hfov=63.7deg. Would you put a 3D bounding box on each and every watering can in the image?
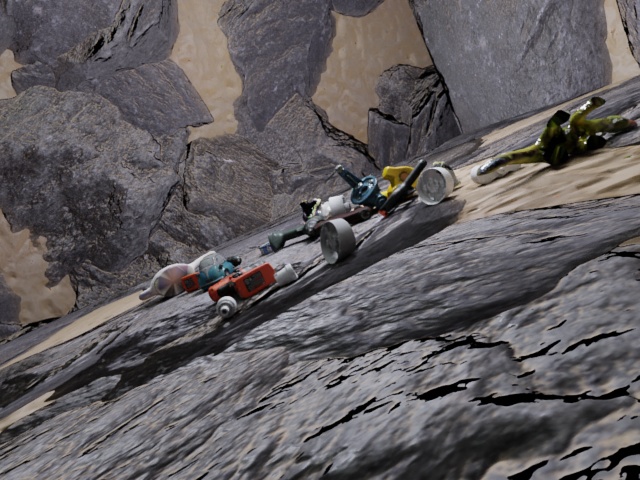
[{"bbox_3d":[-0.532,0.129,1.976,0.352,0.103,0.223,-34,10,-24],"label":"watering can"}]

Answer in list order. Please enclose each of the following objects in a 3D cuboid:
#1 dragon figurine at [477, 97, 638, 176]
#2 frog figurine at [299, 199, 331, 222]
[{"bbox_3d":[0.581,-0.229,1.283,0.409,0.123,0.242,-20,-10,12],"label":"dragon figurine"},{"bbox_3d":[0.007,-0.109,2.173,0.136,0.125,0.158,-29,-34,33],"label":"frog figurine"}]
